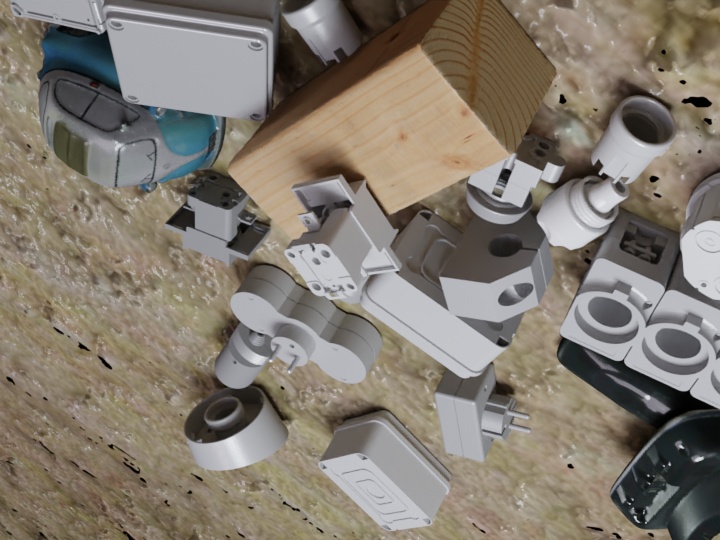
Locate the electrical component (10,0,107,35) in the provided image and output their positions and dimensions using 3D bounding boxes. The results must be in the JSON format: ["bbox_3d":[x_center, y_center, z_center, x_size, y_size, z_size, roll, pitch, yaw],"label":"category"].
[{"bbox_3d":[-0.202,-0.215,0.768,0.096,0.061,0.061,16,139,20],"label":"electrical component"}]

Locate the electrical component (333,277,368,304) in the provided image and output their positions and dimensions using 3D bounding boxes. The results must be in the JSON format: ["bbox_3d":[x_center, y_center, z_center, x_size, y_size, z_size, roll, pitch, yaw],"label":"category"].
[{"bbox_3d":[0.000,0.000,0.883,0.040,0.040,0.046,39,135,-8],"label":"electrical component"}]

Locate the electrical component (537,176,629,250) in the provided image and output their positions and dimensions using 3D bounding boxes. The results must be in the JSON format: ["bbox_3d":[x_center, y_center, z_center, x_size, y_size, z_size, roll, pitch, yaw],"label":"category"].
[{"bbox_3d":[0.154,-0.043,0.728,0.043,0.043,0.062,41,140,-11],"label":"electrical component"}]

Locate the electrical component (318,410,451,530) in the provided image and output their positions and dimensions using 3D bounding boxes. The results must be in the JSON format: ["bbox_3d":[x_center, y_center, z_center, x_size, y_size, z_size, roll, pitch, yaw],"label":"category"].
[{"bbox_3d":[0.026,0.198,1.063,0.113,0.057,0.078,47,140,-18],"label":"electrical component"}]

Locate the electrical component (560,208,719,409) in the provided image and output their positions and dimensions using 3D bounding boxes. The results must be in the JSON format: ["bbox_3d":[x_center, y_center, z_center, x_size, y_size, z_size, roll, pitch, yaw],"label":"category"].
[{"bbox_3d":[0.226,0.035,0.748,0.150,0.061,0.089,25,141,9],"label":"electrical component"}]

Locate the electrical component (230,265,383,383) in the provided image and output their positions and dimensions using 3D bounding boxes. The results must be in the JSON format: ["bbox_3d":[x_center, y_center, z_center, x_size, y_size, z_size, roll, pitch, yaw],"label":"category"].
[{"bbox_3d":[-0.055,0.060,0.956,0.138,0.073,0.052,31,142,2],"label":"electrical component"}]

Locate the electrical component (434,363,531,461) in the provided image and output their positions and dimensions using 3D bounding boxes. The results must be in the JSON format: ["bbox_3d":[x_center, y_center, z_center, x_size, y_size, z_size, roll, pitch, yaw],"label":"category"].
[{"bbox_3d":[0.112,0.125,0.934,0.076,0.047,0.083,11,137,25],"label":"electrical component"}]

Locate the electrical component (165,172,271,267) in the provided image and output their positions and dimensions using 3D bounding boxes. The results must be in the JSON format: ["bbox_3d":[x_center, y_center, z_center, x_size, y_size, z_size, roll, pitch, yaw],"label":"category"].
[{"bbox_3d":[-0.120,-0.045,0.910,0.081,0.042,0.063,20,133,14],"label":"electrical component"}]

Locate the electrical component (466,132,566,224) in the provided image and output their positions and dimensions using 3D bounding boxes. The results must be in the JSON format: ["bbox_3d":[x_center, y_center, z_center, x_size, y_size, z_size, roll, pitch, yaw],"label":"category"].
[{"bbox_3d":[0.101,-0.065,0.739,0.066,0.048,0.055,26,134,8],"label":"electrical component"}]

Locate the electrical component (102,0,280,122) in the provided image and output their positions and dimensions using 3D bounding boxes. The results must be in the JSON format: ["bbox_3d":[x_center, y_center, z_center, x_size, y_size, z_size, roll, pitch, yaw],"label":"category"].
[{"bbox_3d":[-0.110,-0.156,0.730,0.109,0.056,0.108,8,158,-2],"label":"electrical component"}]

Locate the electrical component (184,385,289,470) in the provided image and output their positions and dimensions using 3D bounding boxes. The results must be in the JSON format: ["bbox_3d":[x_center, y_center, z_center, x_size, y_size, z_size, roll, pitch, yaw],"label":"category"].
[{"bbox_3d":[-0.129,0.166,1.105,0.099,0.099,0.064,0,125,34],"label":"electrical component"}]

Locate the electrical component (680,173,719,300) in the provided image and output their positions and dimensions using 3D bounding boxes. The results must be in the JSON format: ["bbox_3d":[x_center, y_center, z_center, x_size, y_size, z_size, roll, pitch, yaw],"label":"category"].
[{"bbox_3d":[0.245,-0.020,0.684,0.080,0.051,0.080,19,140,17],"label":"electrical component"}]

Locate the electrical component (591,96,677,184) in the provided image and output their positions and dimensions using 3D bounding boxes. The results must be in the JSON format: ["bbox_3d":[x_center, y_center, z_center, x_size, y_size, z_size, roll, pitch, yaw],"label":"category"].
[{"bbox_3d":[0.171,-0.081,0.679,0.040,0.040,0.046,30,148,3],"label":"electrical component"}]

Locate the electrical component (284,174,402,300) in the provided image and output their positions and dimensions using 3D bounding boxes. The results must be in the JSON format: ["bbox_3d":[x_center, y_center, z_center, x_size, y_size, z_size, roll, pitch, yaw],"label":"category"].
[{"bbox_3d":[-0.014,-0.019,0.704,0.042,0.063,0.081,-8,129,40],"label":"electrical component"}]

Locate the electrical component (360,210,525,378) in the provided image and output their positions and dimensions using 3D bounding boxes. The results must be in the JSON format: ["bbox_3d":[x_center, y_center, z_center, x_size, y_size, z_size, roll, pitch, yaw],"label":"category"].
[{"bbox_3d":[0.066,0.020,0.827,0.113,0.078,0.057,35,139,-4],"label":"electrical component"}]

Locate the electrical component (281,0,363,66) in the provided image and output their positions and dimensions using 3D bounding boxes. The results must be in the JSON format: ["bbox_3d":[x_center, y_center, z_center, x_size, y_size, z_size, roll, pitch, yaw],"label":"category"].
[{"bbox_3d":[-0.024,-0.166,0.720,0.040,0.040,0.046,-6,134,39],"label":"electrical component"}]

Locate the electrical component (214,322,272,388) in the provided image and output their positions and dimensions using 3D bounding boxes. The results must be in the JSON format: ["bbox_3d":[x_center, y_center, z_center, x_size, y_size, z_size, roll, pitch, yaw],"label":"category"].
[{"bbox_3d":[-0.108,0.078,1.036,0.043,0.043,0.081,35,142,-3],"label":"electrical component"}]
